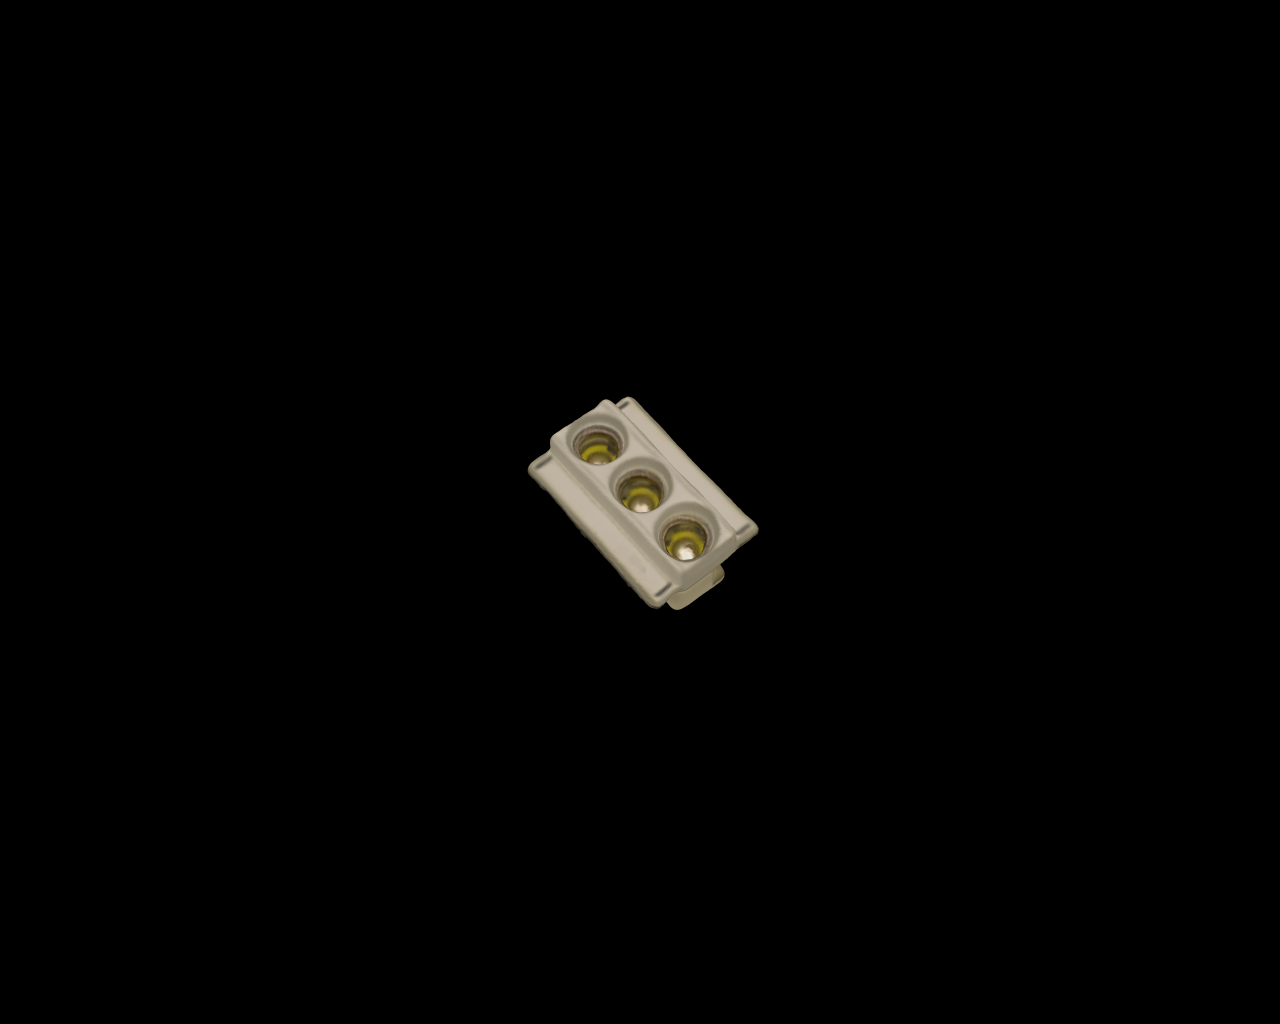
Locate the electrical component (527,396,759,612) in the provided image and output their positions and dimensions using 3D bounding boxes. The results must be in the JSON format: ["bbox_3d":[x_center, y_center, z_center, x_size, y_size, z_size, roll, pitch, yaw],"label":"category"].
[{"bbox_3d":[0.001,-0.003,0.650,0.079,0.121,0.063,-36,-24,-18],"label":"electrical component"}]
